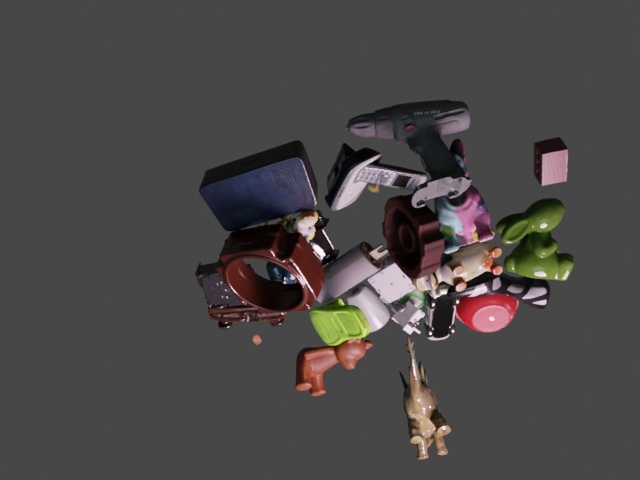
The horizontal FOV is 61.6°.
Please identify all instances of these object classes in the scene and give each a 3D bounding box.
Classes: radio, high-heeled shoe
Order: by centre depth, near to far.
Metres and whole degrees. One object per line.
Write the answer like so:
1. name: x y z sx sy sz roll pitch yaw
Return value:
1. radio: -0.123 -0.108 1.131 0.230 0.073 0.131 -15 125 15
2. high-heeled shoe: 0.422 0.131 1.264 0.249 0.086 0.145 -19 109 -4

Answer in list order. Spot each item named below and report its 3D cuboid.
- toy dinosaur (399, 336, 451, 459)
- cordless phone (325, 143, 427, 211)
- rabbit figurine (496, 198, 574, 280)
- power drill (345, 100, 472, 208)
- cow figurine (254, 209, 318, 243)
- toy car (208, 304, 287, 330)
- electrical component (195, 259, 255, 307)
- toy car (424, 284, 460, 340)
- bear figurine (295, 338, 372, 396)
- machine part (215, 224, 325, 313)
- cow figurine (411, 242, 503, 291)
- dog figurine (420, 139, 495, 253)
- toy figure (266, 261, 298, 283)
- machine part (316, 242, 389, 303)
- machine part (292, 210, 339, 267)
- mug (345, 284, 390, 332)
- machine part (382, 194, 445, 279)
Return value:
1. toy dinosaur: 0.268 0.439 1.433 0.105 0.199 0.470 -12 136 0
2. cordless phone: 0.114 -0.115 1.105 0.184 0.089 0.146 10 140 -14
3. rabbit figurine: 0.469 -0.013 1.175 0.159 0.121 0.170 6 108 5
4. power drill: 0.179 -0.166 1.008 0.232 0.207 0.085 -13 150 1
5. cow figurine: -0.066 -0.010 1.171 0.167 0.068 0.098 -12 118 33
6. toy car: -0.184 0.185 1.361 0.202 0.053 0.089 -4 129 3
7. electrical component: -0.219 0.101 1.296 0.134 0.058 0.114 -9 127 9
8. toy car: 0.298 0.178 1.327 0.074 0.056 0.201 -7 133 -1
9. bear figurine: 0.039 0.321 1.410 0.196 0.132 0.120 -17 148 19
10. machine part: -0.107 0.068 1.159 0.201 0.087 0.201 -8 133 27
11. cow figurine: 0.294 0.056 1.208 0.195 0.127 0.085 -23 116 -8
12. dog figurine: 0.282 -0.092 1.116 0.109 0.191 0.219 -16 90 17
13. toy figure: -0.082 0.110 1.300 0.064 0.058 0.154 17 142 47
14. machine part: 0.056 0.077 1.257 0.243 0.079 0.079 -34 118 25
15. machine part: -0.003 -0.004 1.223 0.084 0.039 0.138 -22 120 13
16. mug: 0.103 0.162 1.324 0.110 0.081 0.107 -12 119 41
17. machine part: 0.195 -0.008 1.133 0.056 0.180 0.179 -15 129 -19
